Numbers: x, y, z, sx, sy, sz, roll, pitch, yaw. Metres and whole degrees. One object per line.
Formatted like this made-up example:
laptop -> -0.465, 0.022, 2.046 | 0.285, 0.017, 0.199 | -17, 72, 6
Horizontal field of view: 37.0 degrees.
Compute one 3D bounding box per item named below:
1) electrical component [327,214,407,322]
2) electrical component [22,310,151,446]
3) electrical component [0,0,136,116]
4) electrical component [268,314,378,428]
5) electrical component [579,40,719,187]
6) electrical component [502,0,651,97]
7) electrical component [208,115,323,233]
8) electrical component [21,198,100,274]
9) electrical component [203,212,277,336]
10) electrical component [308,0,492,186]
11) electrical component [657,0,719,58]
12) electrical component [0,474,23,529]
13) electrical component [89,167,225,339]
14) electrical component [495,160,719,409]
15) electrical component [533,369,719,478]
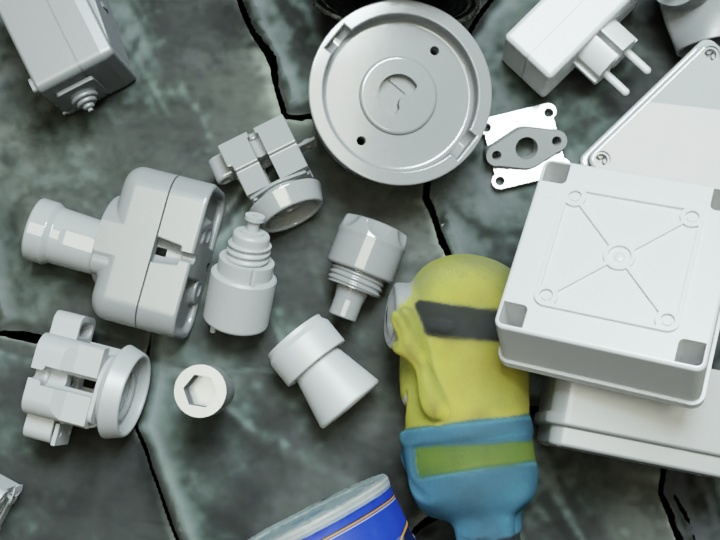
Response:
electrical component -> 0.000, 0.000, 0.655 | 0.043, 0.043, 0.062 | 20, 87, 5
electrical component -> -0.163, 0.069, 0.650 | 0.057, 0.058, 0.078 | 13, 85, 7
electrical component -> -0.180, -0.145, 0.670 | 0.061, 0.061, 0.096 | -27, 84, 0
electrical component -> -0.023, 0.061, 0.649 | 0.045, 0.045, 0.055 | -40, 83, -2
electrical component -> 0.203, -0.060, 0.644 | 0.109, 0.056, 0.108 | -44, 84, -2
electrical component -> 0.144, -0.140, 0.660 | 0.083, 0.047, 0.076 | -45, 82, -1
electrical component -> -0.053, -0.057, 0.663 | 0.066, 0.048, 0.055 | -26, 76, 0
electrical component -> -0.181, -0.019, 0.669 | 0.046, 0.040, 0.040 | 17, 85, -2
electrical component -> -0.070, 0.003, 0.648 | 0.040, 0.040, 0.078 | 15, 112, 4
electrical component -> 0.020, -0.103, 0.653 | 0.108, 0.060, 0.108 | 0, 90, -7
electrical component -> 0.200, -0.174, 0.648 | 0.044, 0.079, 0.077 | -12, 82, 39
electrical component -> -0.245, 0.138, 0.655 | 0.064, 0.042, 0.081 | 27, 87, 2
electrical component -> -0.125, -0.011, 0.657 | 0.059, 0.053, 0.095 | 14, 85, 4
electrical component -> 0.138, 0.006, 0.572 | 0.109, 0.056, 0.108 | 12, 65, 19
electrical component -> 0.162, 0.082, 0.621 | 0.113, 0.078, 0.057 | 11, 82, 4
